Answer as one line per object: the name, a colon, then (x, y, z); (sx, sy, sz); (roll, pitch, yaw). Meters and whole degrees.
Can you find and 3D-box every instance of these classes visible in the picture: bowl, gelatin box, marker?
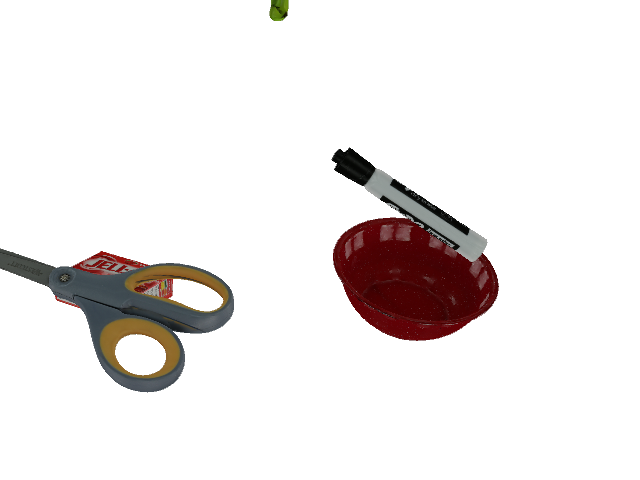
bowl: (0.087, 0.047, 1.032); (0.162, 0.055, 0.162); (8, 36, -6)
gelatin box: (-0.197, 0.043, 1.017); (0.089, 0.030, 0.073); (15, 25, 24)
marker: (0.060, -0.025, 0.728); (0.121, 0.020, 0.020); (34, -5, -7)

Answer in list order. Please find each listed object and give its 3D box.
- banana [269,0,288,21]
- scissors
banana: (-0.088, -0.189, 0.677); (0.198, 0.069, 0.037); (19, -34, 30)
scissors: (-0.153, 0.042, 0.648); (0.202, 0.096, 0.016); (5, -39, 10)
